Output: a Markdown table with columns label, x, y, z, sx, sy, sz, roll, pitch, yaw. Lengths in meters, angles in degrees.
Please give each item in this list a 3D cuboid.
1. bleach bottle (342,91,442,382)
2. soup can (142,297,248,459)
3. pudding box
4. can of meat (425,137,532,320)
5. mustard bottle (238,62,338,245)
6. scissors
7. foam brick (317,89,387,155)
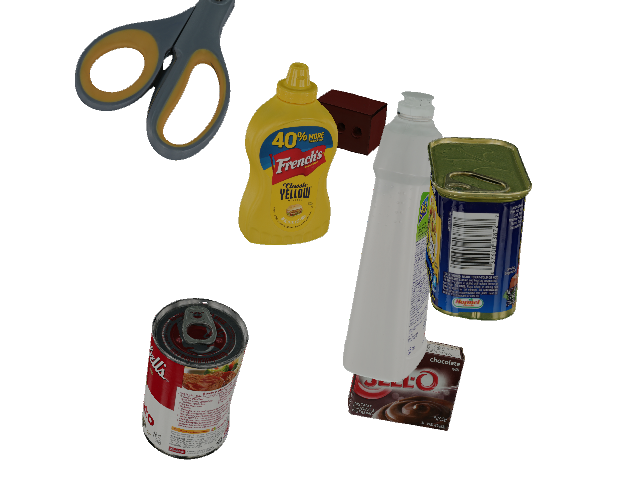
| label | x | y | z | sx | sy | sz | roll | pitch | yaw |
| --- | --- | --- | --- | --- | --- | --- | --- | --- | --- |
| bleach bottle | 0.071 | -0.007 | 0.946 | 0.068 | 0.251 | 0.102 | 12 | 19 | 16 |
| soup can | -0.093 | 0.101 | 0.777 | 0.068 | 0.102 | 0.068 | 8 | 39 | -7 |
| pudding box | 0.093 | 0.151 | 1.159 | 0.113 | 0.090 | 0.039 | 9 | 22 | -2 |
| can of meat | 0.095 | -0.009 | 0.663 | 0.057 | 0.084 | 0.102 | 2 | 23 | 2 |
| mustard bottle | -0.031 | -0.090 | 1.101 | 0.096 | 0.192 | 0.058 | -4 | 30 | -19 |
| scissors | -0.081 | -0.138 | 0.626 | 0.096 | 0.201 | 0.016 | 12 | -26 | -5 |
| foam brick | 0.034 | -0.143 | 1.286 | 0.078 | 0.053 | 0.051 | 17 | 31 | 21 |
